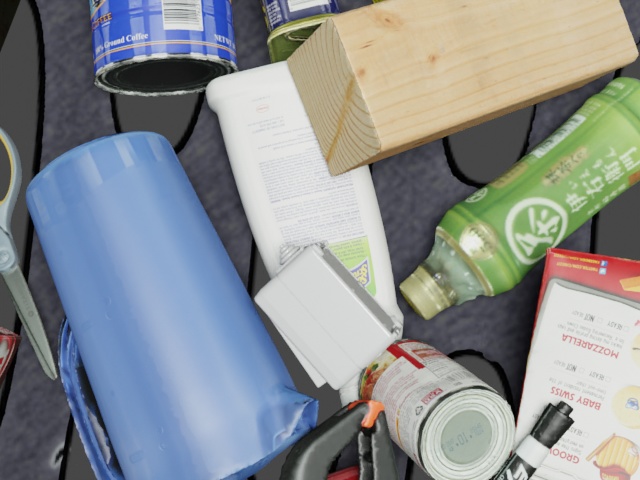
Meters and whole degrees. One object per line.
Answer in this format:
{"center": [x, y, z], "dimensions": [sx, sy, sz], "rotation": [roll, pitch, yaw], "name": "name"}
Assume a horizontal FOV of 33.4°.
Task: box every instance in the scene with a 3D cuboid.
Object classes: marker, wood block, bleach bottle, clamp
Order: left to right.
{"center": [-0.006, 0.178, 0.659], "dimensions": [0.120, 0.039, 0.171], "rotation": [17, 75, -26], "name": "clamp"}
{"center": [-0.005, 0.001, 0.761], "dimensions": [0.102, 0.068, 0.251], "rotation": [-13, 86, 0], "name": "bleach bottle"}
{"center": [0.097, -0.123, 0.723], "dimensions": [0.205, 0.091, 0.090], "rotation": [-21, 90, -21], "name": "wood block"}
{"center": [0.115, 0.149, 0.650], "dimensions": [0.020, 0.020, 0.121], "rotation": [35, 95, 4], "name": "marker"}

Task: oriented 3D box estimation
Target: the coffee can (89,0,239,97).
{"center": [-0.114, -0.183, 0.761], "dimensions": [0.103, 0.103, 0.140], "rotation": [-5, 84, 0], "name": "coffee can"}

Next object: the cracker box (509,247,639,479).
{"center": [0.208, 0.124, 0.673], "dimensions": [0.164, 0.072, 0.214], "rotation": [9, 84, 19], "name": "cracker box"}

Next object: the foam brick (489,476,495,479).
{"center": [0.141, 0.170, 0.746], "dimensions": [0.053, 0.051, 0.078], "rotation": [11, 84, 3], "name": "foam brick"}

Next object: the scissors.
{"center": [-0.249, 0.011, 0.777], "dimensions": [0.096, 0.016, 0.202], "rotation": [-11, 77, 4], "name": "scissors"}

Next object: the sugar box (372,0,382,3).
{"center": [0.078, -0.210, 0.723], "dimensions": [0.093, 0.176, 0.048], "rotation": [-27, 85, -2], "name": "sugar box"}

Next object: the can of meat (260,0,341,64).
{"center": [-0.017, -0.174, 0.760], "dimensions": [0.057, 0.102, 0.084], "rotation": [-13, 82, -1], "name": "can of meat"}

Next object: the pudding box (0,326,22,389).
{"center": [-0.255, 0.111, 0.739], "dimensions": [0.039, 0.090, 0.113], "rotation": [23, 86, 5], "name": "pudding box"}

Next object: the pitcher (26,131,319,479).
{"center": [-0.116, 0.058, 0.732], "dimensions": [0.149, 0.145, 0.243], "rotation": [-23, 80, -14], "name": "pitcher"}

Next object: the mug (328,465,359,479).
{"center": [0.009, 0.215, 0.724], "dimensions": [0.081, 0.093, 0.117], "rotation": [-18, 74, -6], "name": "mug"}

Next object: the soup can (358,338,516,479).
{"center": [0.074, 0.111, 0.694], "dimensions": [0.068, 0.102, 0.068], "rotation": [-4, 103, -19], "name": "soup can"}
